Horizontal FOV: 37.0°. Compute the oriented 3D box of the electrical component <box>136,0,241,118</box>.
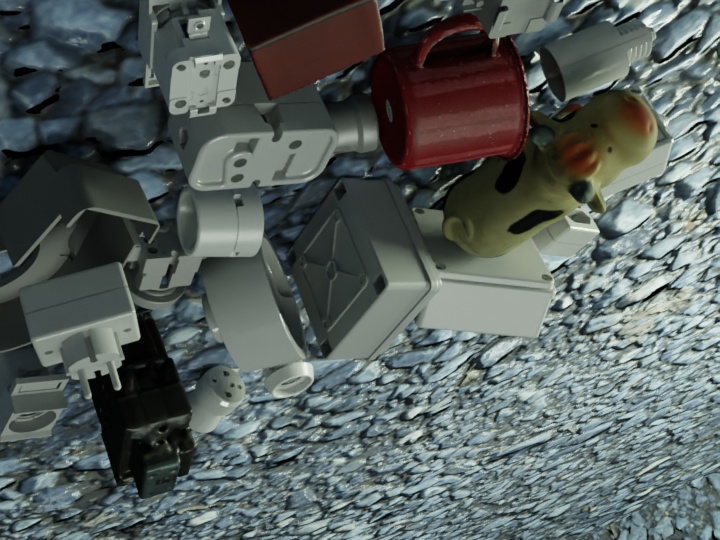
[{"bbox_3d":[-0.096,-0.124,0.599,0.042,0.063,0.081,-13,151,-20],"label":"electrical component"}]

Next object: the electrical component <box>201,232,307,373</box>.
[{"bbox_3d":[-0.088,0.028,0.837,0.060,0.108,0.108,-20,153,4],"label":"electrical component"}]

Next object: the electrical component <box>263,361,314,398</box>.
[{"bbox_3d":[-0.072,0.086,1.005,0.048,0.055,0.066,-15,152,-18],"label":"electrical component"}]

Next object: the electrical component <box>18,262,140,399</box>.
[{"bbox_3d":[-0.174,0.045,0.687,0.066,0.076,0.047,-16,157,-14],"label":"electrical component"}]

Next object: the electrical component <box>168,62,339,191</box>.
[{"bbox_3d":[-0.070,-0.092,0.683,0.095,0.059,0.053,-7,149,-30],"label":"electrical component"}]

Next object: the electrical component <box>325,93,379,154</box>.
[{"bbox_3d":[-0.014,-0.098,0.740,0.046,0.040,0.040,-12,151,-13],"label":"electrical component"}]

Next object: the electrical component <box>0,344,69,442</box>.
[{"bbox_3d":[-0.267,0.096,0.855,0.042,0.063,0.081,-3,147,-38],"label":"electrical component"}]

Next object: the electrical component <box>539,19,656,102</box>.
[{"bbox_3d":[0.177,-0.158,0.785,0.081,0.043,0.043,-23,153,-3],"label":"electrical component"}]

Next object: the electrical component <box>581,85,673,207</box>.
[{"bbox_3d":[0.212,-0.103,0.892,0.096,0.061,0.061,-22,153,-5],"label":"electrical component"}]

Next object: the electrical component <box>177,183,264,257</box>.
[{"bbox_3d":[-0.101,-0.036,0.766,0.047,0.055,0.055,-4,147,-28],"label":"electrical component"}]

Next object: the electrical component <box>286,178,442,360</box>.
[{"bbox_3d":[0.000,0.000,0.852,0.056,0.108,0.108,0,144,-35],"label":"electrical component"}]

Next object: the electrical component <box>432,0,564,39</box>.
[{"bbox_3d":[0.097,-0.198,0.623,0.079,0.063,0.121,-14,151,-21],"label":"electrical component"}]

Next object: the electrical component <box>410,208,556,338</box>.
[{"bbox_3d":[0.093,0.002,0.894,0.109,0.108,0.056,6,121,-13],"label":"electrical component"}]

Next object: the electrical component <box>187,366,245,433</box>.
[{"bbox_3d":[-0.142,0.123,1.028,0.045,0.045,0.055,5,141,-44],"label":"electrical component"}]

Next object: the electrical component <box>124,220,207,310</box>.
[{"bbox_3d":[-0.148,-0.004,0.794,0.066,0.048,0.055,-6,140,-33],"label":"electrical component"}]

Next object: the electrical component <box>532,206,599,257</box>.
[{"bbox_3d":[0.160,-0.038,0.961,0.047,0.065,0.077,5,141,-44],"label":"electrical component"}]
